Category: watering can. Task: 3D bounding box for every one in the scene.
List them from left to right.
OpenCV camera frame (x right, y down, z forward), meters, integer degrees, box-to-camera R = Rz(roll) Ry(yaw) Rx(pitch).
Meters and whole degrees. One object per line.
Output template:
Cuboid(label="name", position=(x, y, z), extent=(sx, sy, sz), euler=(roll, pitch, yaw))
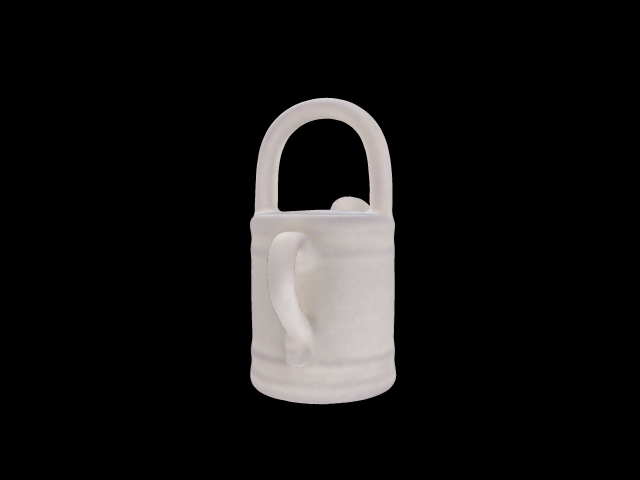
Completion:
Cuboid(label="watering can", position=(0.001, 0.001, 0.401), extent=(0.101, 0.194, 0.173), euler=(0, 4, -5))
